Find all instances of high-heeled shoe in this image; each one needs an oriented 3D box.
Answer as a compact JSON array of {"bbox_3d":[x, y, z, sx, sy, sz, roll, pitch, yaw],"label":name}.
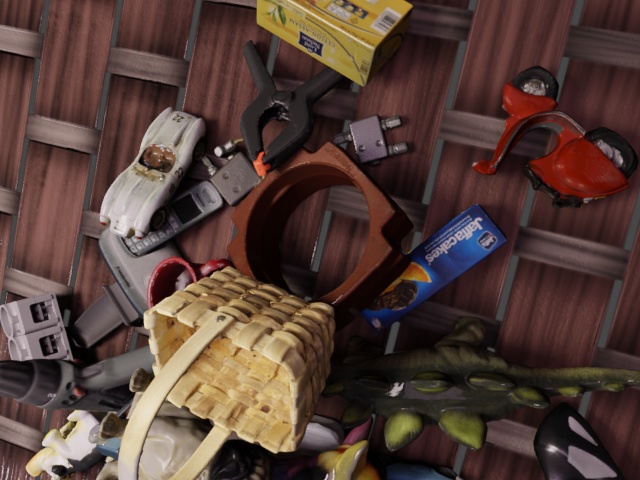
[{"bbox_3d":[0.371,0.306,0.656,0.249,0.086,0.145,24,68,-6],"label":"high-heeled shoe"}]

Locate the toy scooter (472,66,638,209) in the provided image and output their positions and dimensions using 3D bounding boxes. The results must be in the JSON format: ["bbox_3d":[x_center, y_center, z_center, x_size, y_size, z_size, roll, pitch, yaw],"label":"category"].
[{"bbox_3d":[0.265,-0.101,0.636,0.135,0.075,0.184,-45,80,12],"label":"toy scooter"}]

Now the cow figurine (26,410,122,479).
[{"bbox_3d":[-0.372,0.322,0.829,0.098,0.068,0.167,46,104,1],"label":"cow figurine"}]

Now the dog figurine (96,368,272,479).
[{"bbox_3d":[-0.142,0.236,0.641,0.191,0.172,0.121,12,119,1],"label":"dog figurine"}]

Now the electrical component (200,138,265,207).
[{"bbox_3d":[-0.113,-0.091,0.742,0.078,0.045,0.102,-33,86,7],"label":"electrical component"}]

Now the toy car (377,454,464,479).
[{"bbox_3d":[0.111,0.351,0.691,0.162,0.103,0.109,1,95,16],"label":"toy car"}]

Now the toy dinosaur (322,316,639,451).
[{"bbox_3d":[0.153,0.166,0.619,0.472,0.198,0.105,-12,94,16],"label":"toy dinosaur"}]

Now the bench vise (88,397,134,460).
[{"bbox_3d":[-0.225,0.338,0.739,0.224,0.129,0.240,-1,126,38],"label":"bench vise"}]

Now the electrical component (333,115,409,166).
[{"bbox_3d":[0.066,-0.129,0.709,0.094,0.021,0.063,-13,91,14],"label":"electrical component"}]

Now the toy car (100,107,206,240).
[{"bbox_3d":[-0.224,-0.092,0.732,0.074,0.056,0.202,21,68,9],"label":"toy car"}]

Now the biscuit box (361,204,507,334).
[{"bbox_3d":[0.136,0.036,0.684,0.203,0.059,0.063,-38,84,13],"label":"biscuit box"}]

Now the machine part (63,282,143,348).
[{"bbox_3d":[-0.322,0.116,0.815,0.139,0.039,0.084,-34,90,12],"label":"machine part"}]

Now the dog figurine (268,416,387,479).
[{"bbox_3d":[-0.026,0.290,0.657,0.191,0.108,0.219,42,97,7],"label":"dog figurine"}]

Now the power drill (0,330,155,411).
[{"bbox_3d":[-0.288,0.173,0.718,0.207,0.231,0.086,-28,60,5],"label":"power drill"}]

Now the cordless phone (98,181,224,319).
[{"bbox_3d":[-0.201,0.012,0.764,0.184,0.088,0.146,-33,85,-5],"label":"cordless phone"}]

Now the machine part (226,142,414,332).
[{"bbox_3d":[-0.001,-0.002,0.672,0.201,0.087,0.202,-45,60,10],"label":"machine part"}]

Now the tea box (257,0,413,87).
[{"bbox_3d":[0.016,-0.280,0.669,0.170,0.068,0.098,34,65,11],"label":"tea box"}]
